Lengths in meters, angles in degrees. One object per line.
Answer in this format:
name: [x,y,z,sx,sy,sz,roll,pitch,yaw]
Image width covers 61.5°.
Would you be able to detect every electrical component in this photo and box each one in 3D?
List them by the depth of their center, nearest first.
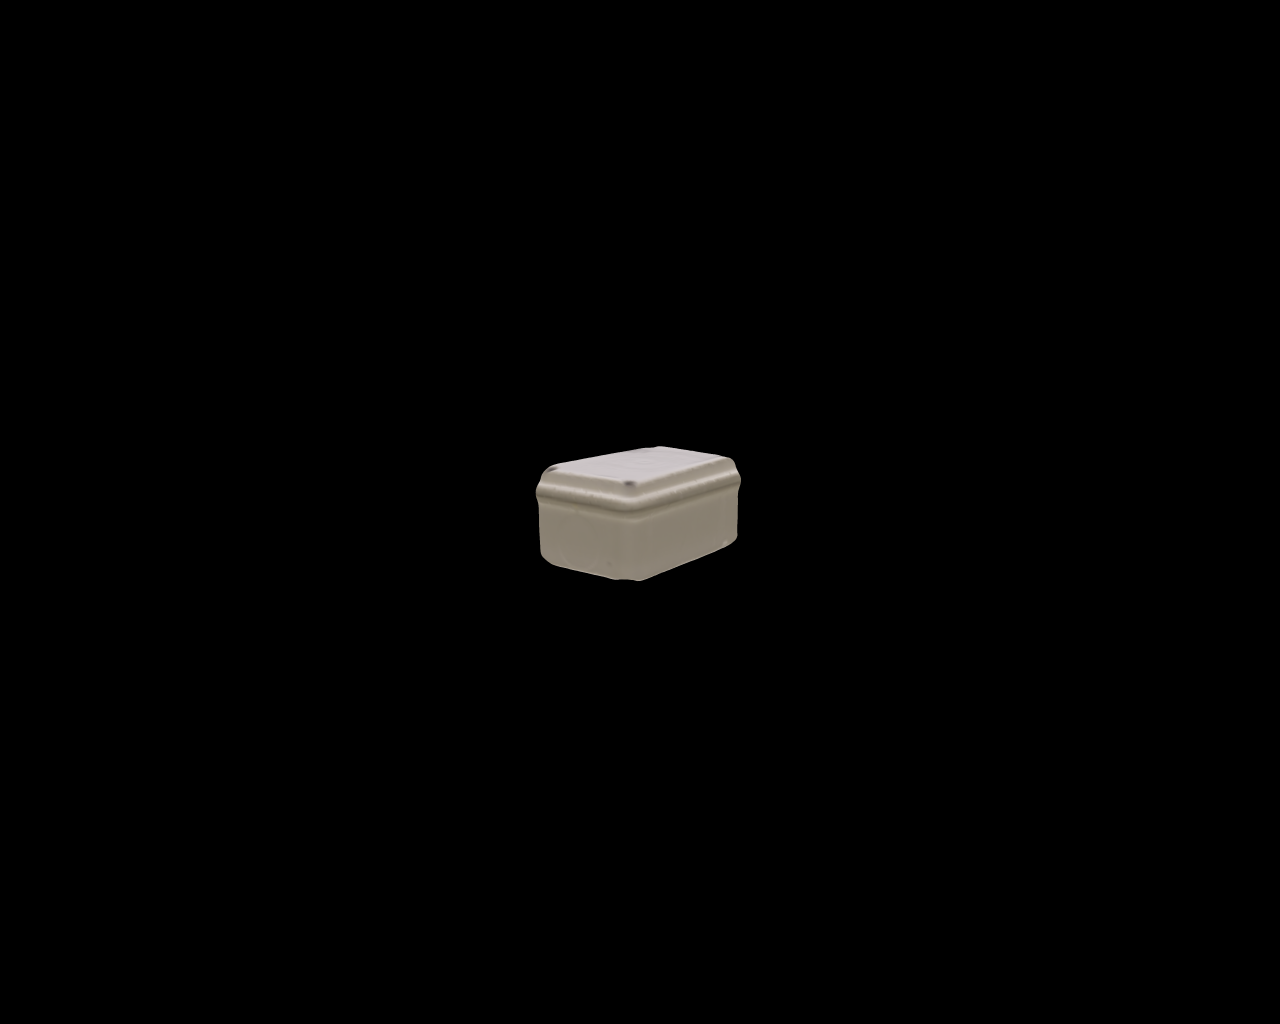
electrical component: [0.001,-0.003,0.650,0.078,0.057,0.113,11,17,38]
